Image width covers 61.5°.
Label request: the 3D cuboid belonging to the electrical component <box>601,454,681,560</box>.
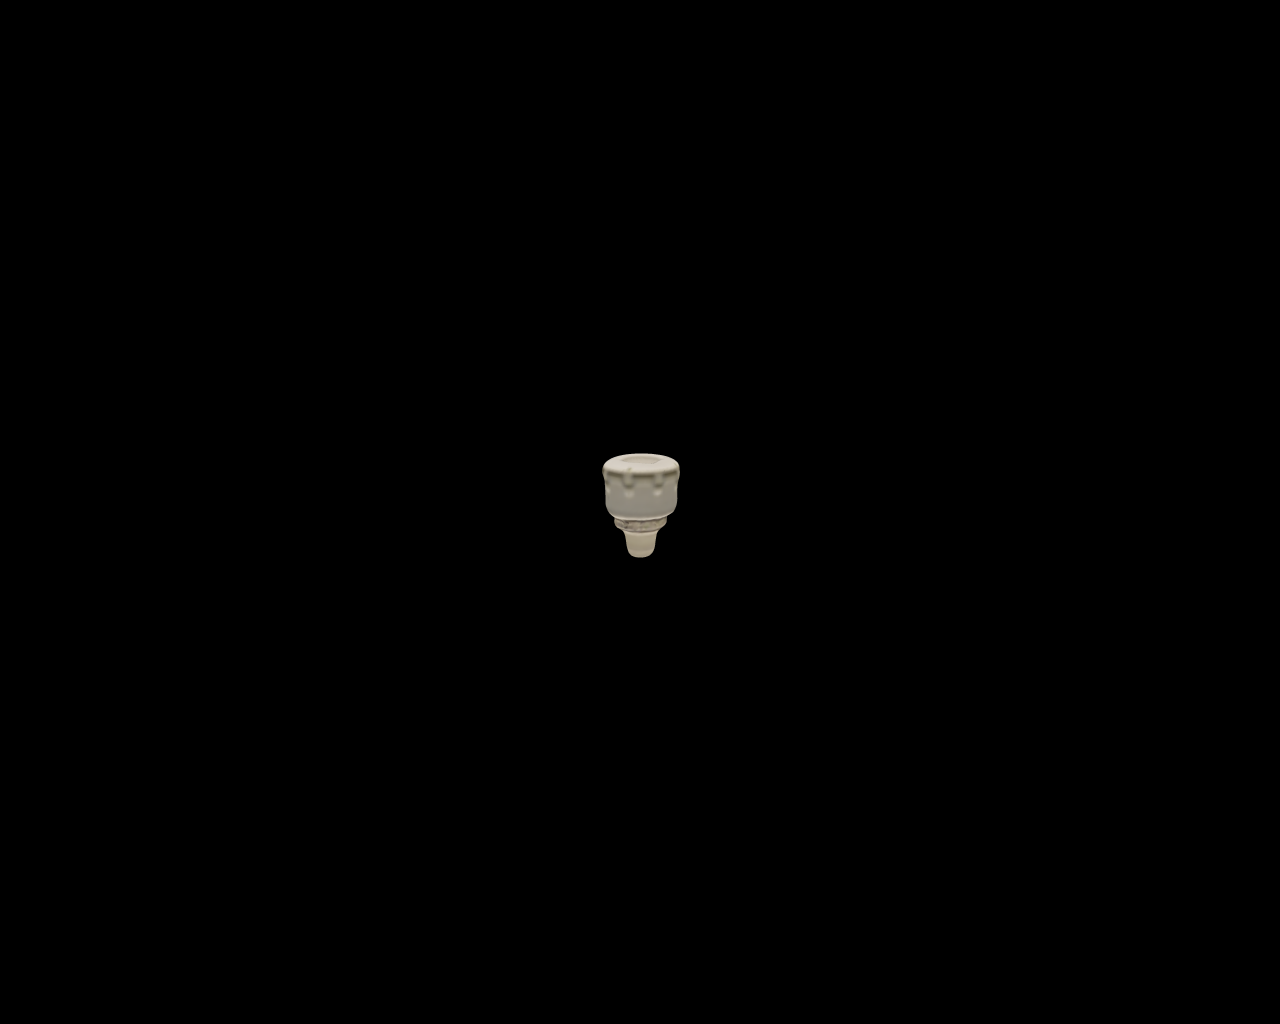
[{"bbox_3d":[0.001,-0.003,0.650,0.048,0.062,0.048,0,13,0],"label":"electrical component"}]
